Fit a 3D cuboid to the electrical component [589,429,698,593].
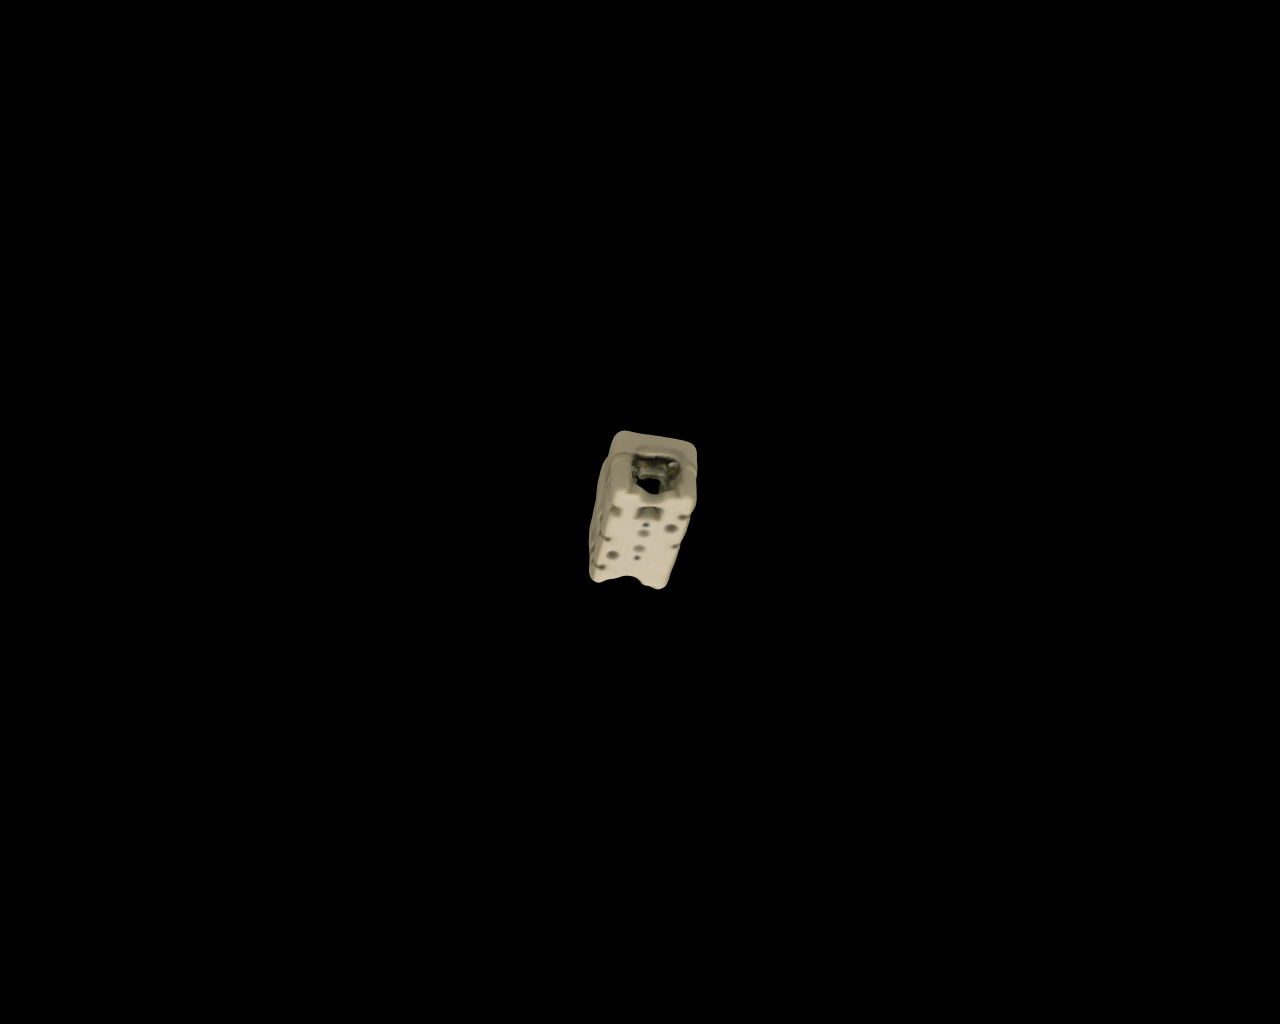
[{"bbox_3d":[0.001,-0.003,0.650,0.050,0.056,0.089,8,-43,-8],"label":"electrical component"}]
